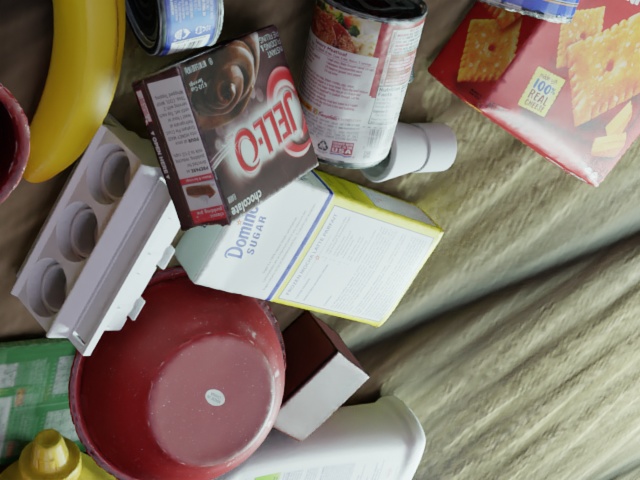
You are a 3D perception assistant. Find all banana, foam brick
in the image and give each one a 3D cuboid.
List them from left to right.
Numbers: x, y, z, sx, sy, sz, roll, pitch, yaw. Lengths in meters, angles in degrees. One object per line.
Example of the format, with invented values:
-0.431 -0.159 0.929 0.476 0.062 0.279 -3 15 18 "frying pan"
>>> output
-0.136 -0.114 0.567 0.070 0.037 0.198 11 125 12 "banana"
-0.013 0.105 0.817 0.078 0.051 0.053 -44 137 4 "foam brick"

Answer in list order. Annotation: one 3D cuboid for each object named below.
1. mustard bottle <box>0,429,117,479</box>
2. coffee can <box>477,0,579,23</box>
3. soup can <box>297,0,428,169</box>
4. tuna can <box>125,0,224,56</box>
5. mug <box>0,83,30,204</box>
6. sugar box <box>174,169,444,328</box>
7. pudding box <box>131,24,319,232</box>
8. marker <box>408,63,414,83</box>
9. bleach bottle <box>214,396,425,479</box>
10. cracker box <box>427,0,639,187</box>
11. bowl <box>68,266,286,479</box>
-0.186 0.201 0.756 0.096 0.058 0.192 0 131 -8 "mustard bottle"
0.121 -0.208 0.613 0.102 0.103 0.140 3 115 -35 "coffee can"
0.022 -0.104 0.664 0.068 0.069 0.102 -7 127 -30 "soup can"
-0.082 -0.140 0.554 0.033 0.086 0.086 -18 131 -20 "tuna can"
-0.210 -0.067 0.527 0.117 0.082 0.093 26 107 -44 "mug"
-0.005 0.001 0.746 0.175 0.048 0.093 19 111 -38 "sugar box"
-0.050 -0.066 0.606 0.113 0.039 0.090 -38 114 -54 "pudding box"
0.053 -0.152 0.682 0.020 0.020 0.121 -19 132 -21 "marker"
-0.042 0.182 0.851 0.250 0.068 0.103 2 121 -33 "bleach bottle"
0.200 -0.158 0.738 0.164 0.072 0.214 25 107 -44 "cracker box"
-0.083 0.101 0.720 0.161 0.055 0.162 -5 101 -29 "bowl"
